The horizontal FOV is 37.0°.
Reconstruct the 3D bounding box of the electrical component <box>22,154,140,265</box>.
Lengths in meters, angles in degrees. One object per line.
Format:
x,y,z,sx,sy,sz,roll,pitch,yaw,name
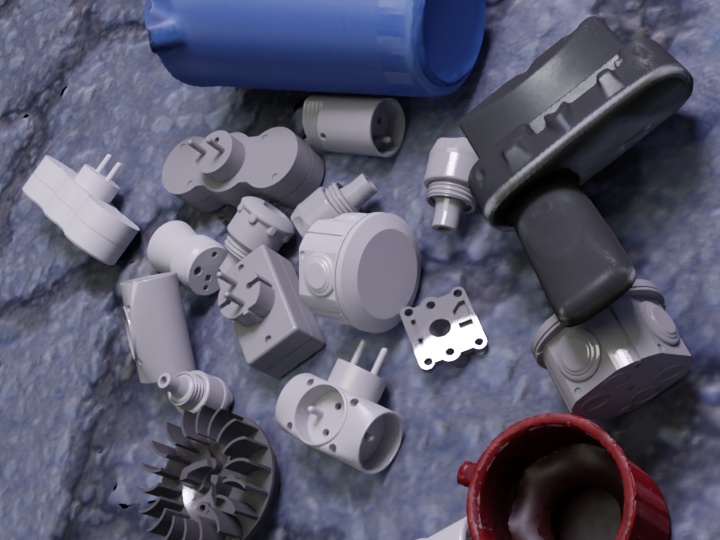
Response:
-0.235,-0.067,0.939,0.138,0.052,0.073,37,92,41,electrical component

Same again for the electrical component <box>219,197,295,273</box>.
-0.083,-0.021,0.818,0.062,0.048,0.048,-55,49,10,electrical component

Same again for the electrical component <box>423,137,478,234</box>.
0.064,-0.056,0.732,0.043,0.043,0.062,2,71,36,electrical component

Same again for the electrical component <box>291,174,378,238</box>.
-0.016,-0.044,0.782,0.062,0.043,0.043,-40,51,11,electrical component

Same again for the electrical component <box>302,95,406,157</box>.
-0.011,-0.109,0.810,0.081,0.043,0.043,10,74,38,electrical component

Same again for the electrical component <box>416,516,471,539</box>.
0.045,0.175,0.636,0.065,0.044,0.044,-25,56,29,electrical component

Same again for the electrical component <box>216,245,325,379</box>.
-0.076,0.023,0.769,0.047,0.076,0.083,-37,52,15,electrical component

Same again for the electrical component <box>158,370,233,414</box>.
-0.122,0.089,0.779,0.035,0.061,0.035,-15,60,29,electrical component

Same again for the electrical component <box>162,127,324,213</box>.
-0.104,-0.084,0.842,0.138,0.074,0.052,-1,68,35,electrical component

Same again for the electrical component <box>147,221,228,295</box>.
-0.134,-0.009,0.846,0.055,0.045,0.045,29,86,40,electrical component

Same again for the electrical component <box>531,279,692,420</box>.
0.142,0.046,0.606,0.080,0.080,0.051,-34,58,17,electrical component

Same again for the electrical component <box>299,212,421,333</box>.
0.000,0.000,0.727,0.051,0.080,0.080,8,73,42,electrical component

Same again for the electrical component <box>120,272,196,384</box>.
-0.158,0.043,0.830,0.079,0.044,0.077,-173,72,-73,electrical component

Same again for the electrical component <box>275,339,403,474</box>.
-0.007,0.084,0.713,0.077,0.044,0.079,20,81,39,electrical component
